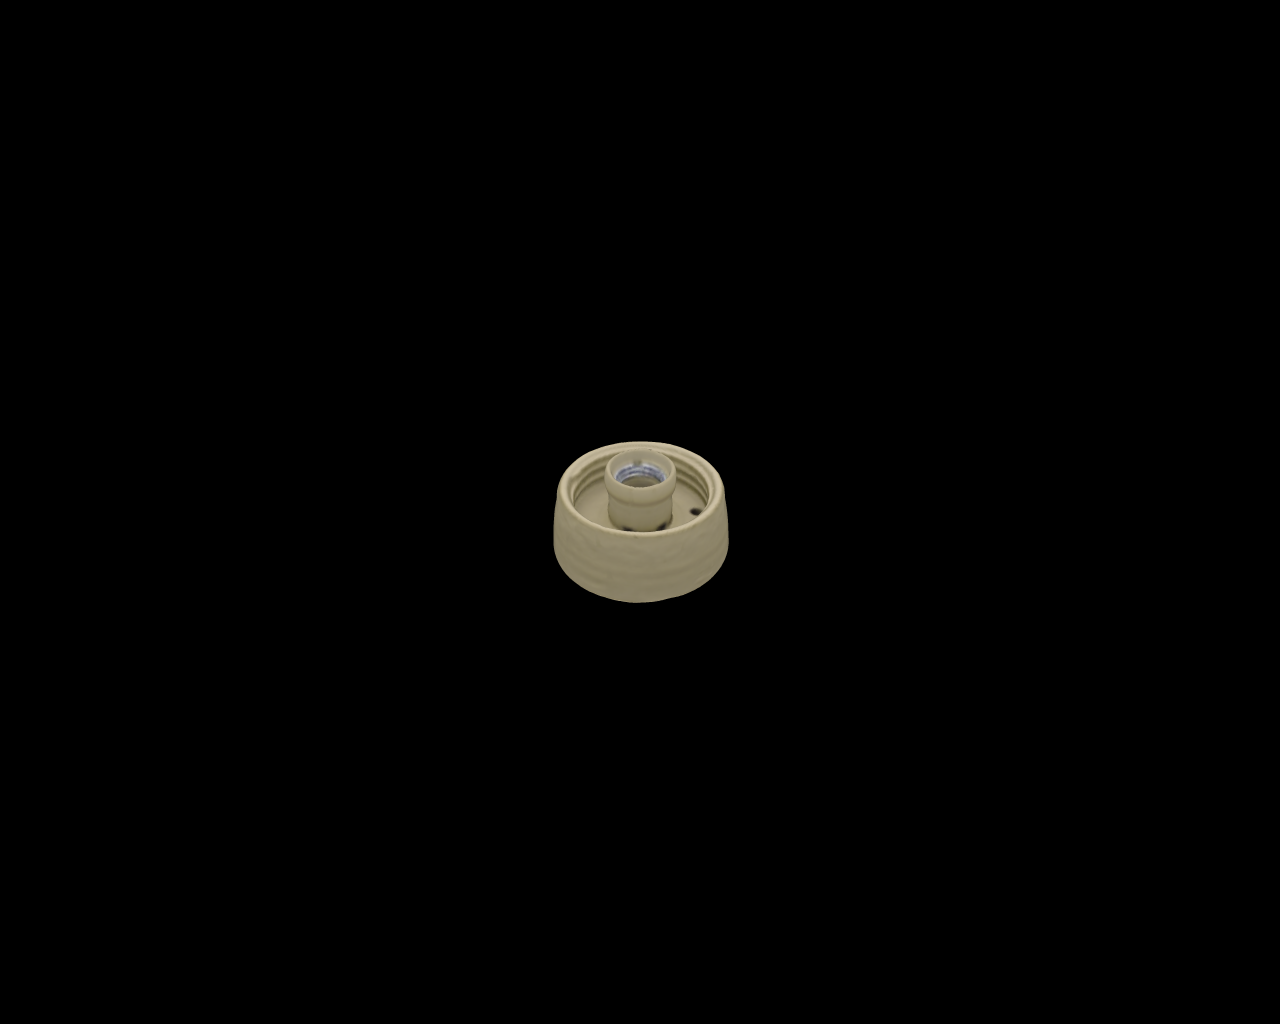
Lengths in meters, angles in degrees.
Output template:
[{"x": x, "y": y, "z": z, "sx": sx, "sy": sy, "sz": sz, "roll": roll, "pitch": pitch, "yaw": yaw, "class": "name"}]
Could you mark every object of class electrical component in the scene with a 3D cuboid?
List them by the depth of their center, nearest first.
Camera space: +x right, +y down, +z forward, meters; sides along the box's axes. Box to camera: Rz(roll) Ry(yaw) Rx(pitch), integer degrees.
[{"x": 0.001, "y": -0.003, "z": 0.650, "sx": 0.108, "sy": 0.060, "sz": 0.108, "roll": 0, "pitch": 37, "yaw": 0, "class": "electrical component"}]
